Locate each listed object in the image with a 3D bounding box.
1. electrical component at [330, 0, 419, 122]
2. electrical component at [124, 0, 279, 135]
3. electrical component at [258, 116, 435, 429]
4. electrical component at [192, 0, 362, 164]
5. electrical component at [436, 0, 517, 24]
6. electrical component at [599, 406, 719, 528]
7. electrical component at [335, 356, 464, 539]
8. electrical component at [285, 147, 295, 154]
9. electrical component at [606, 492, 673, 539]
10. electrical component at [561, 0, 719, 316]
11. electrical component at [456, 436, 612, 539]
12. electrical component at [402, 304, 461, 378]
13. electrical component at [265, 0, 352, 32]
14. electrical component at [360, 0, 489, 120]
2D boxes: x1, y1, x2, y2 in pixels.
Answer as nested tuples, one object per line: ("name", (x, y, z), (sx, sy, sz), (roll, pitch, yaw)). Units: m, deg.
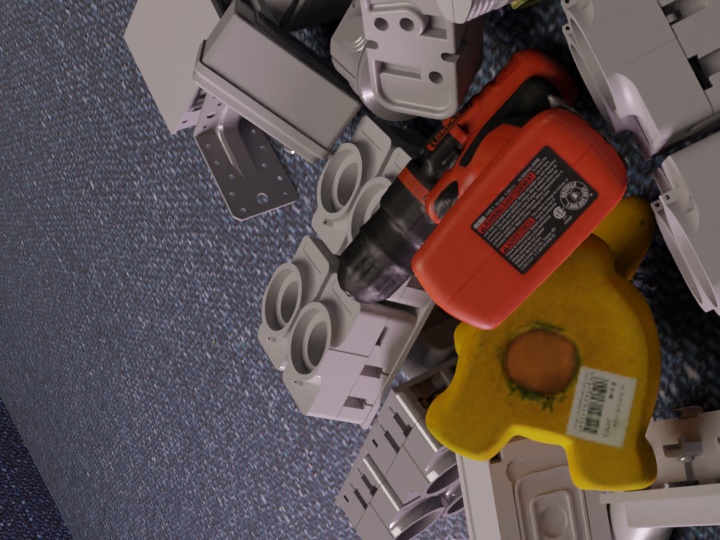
("electrical component", (0.025, -0.141, 0.691), (0.051, 0.080, 0.080), (49, 147, 40))
("electrical component", (-0.137, -0.210, 0.932), (0.105, 0.060, 0.186), (63, 151, 7))
("electrical component", (0.000, 0.000, 0.743), (0.186, 0.060, 0.105), (-63, 35, 18))
("electrical component", (-0.060, -0.137, 0.769), (0.109, 0.056, 0.108), (34, -167, -16))
("electrical component", (0.064, -0.146, 0.505), (0.043, 0.081, 0.043), (39, 145, 35))
("electrical component", (0.199, 0.106, 0.588), (0.121, 0.079, 0.063), (150, 118, -61))
("electrical component", (0.059, 0.137, 0.803), (0.060, 0.105, 0.186), (54, 149, 23))
("electrical component", (-0.052, -0.128, 0.867), (0.040, 0.040, 0.078), (47, 146, 31))
("electrical component", (0.177, 0.160, 0.686), (0.043, 0.043, 0.081), (43, 143, 37))
("electrical component", (0.155, -0.060, 0.492), (0.186, 0.060, 0.105), (64, -170, 5))
("electrical component", (0.111, 0.156, 0.688), (0.057, 0.078, 0.113), (175, 86, -72))
("electrical component", (0.043, 0.034, 0.811), (0.095, 0.054, 0.059), (54, 149, 22))
("electrical component", (-0.033, -0.220, 0.748), (0.061, 0.061, 0.096), (61, 151, 11))
("electrical component", (0.038, -0.141, 0.605), (0.054, 0.059, 0.095), (14, 143, 19))
